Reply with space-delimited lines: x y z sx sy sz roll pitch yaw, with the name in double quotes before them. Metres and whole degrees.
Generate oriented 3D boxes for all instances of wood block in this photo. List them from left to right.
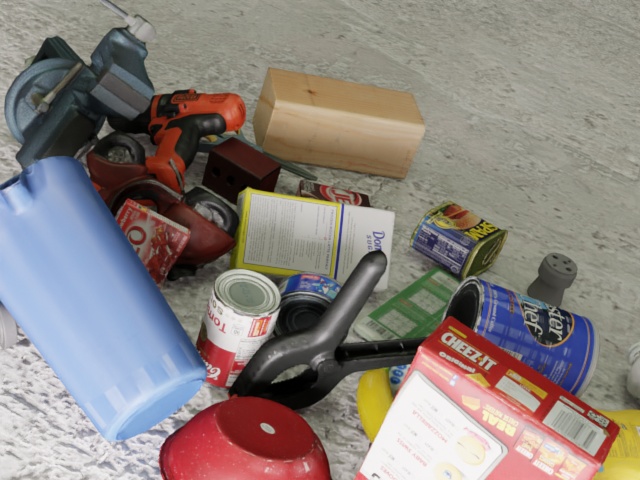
"wood block" 0.023 -0.155 1.423 0.205 0.090 0.091 8 37 -16

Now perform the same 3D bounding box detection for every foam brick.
"foam brick" -0.095 -0.080 1.295 0.078 0.053 0.051 30 36 16

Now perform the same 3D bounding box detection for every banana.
"banana" 0.086 0.186 1.014 0.198 0.069 0.037 54 5 38

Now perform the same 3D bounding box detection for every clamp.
"clamp" 0.004 0.099 0.998 0.210 0.164 0.036 -25 43 1

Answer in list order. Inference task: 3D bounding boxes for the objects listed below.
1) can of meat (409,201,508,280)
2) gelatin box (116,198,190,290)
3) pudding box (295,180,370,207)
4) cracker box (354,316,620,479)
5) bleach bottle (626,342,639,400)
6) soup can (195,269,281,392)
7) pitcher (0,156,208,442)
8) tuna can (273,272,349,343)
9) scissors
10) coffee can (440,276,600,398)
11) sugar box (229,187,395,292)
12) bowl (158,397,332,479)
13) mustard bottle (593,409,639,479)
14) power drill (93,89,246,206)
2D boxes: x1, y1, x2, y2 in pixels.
"can of meat" 0.169 0.000 1.306 0.084 0.057 0.101 32 28 22
"gelatin box" -0.183 0.014 1.081 0.073 0.089 0.030 28 9 -12
"pudding box" 0.017 -0.021 1.281 0.090 0.039 0.113 11 36 -13
"cracker box" 0.125 0.195 0.885 0.164 0.214 0.072 32 35 17
"bleach bottle" 0.386 0.201 1.122 0.068 0.103 0.251 27 22 -28
"soup can" -0.081 0.087 1.030 0.068 0.102 0.068 13 35 -10
"pitcher" -0.208 0.057 0.964 0.243 0.145 0.149 53 30 14
"tuna can" -0.010 0.077 1.094 0.086 0.086 0.033 20 36 0
"scissors" -0.102 -0.109 1.341 0.096 0.016 0.202 -20 41 -35
"coffee can" 0.207 0.108 1.126 0.140 0.103 0.103 20 34 -12
"sugar box" -0.008 0.002 1.194 0.176 0.093 0.048 10 -9 -17
"bowl" -0.055 0.184 0.924 0.162 0.055 0.162 16 23 -7
"mustard bottle" 0.263 0.208 1.070 0.191 0.058 0.096 10 45 -15
"power drill" -0.197 -0.114 1.257 0.185 0.057 0.187 -2 38 21
